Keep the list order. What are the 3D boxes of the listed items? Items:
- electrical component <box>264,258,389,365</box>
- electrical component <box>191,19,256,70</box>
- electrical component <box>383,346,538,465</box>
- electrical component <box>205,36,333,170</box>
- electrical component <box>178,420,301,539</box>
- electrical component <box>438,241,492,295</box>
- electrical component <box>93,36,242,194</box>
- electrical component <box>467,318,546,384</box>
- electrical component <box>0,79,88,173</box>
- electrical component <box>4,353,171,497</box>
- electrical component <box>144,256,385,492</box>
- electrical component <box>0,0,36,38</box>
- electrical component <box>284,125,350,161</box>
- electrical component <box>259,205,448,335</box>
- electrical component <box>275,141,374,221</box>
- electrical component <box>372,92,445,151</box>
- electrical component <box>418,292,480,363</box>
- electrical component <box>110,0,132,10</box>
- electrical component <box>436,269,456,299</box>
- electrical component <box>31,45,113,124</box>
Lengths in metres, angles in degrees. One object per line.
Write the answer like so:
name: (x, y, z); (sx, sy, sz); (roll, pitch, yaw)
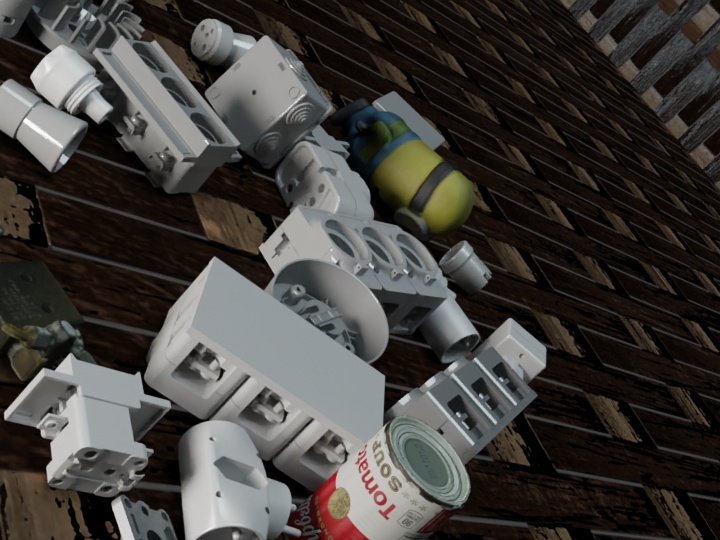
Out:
electrical component: (-0.033, 0.043, 0.807); (0.099, 0.064, 0.099); (35, 26, -19)
electrical component: (-0.141, -0.230, 1.111); (0.055, 0.045, 0.045); (17, 35, -45)
electrical component: (0.062, 0.116, 0.804); (0.061, 0.089, 0.150); (48, 24, 10)
electrical component: (-0.088, -0.159, 1.013); (0.099, 0.100, 0.048); (56, 14, 27)
electrical component: (-0.067, 0.136, 0.628); (0.079, 0.043, 0.077); (27, 28, -32)
electrical component: (0.112, -0.001, 1.139); (0.046, 0.040, 0.040); (46, 23, -10)
electrical component: (-0.164, -0.124, 0.880); (0.121, 0.063, 0.079); (50, 25, 15)
electrical component: (0.130, 0.094, 0.976); (0.047, 0.065, 0.076); (40, 24, -8)
electrical component: (-0.234, -0.105, 0.769); (0.065, 0.044, 0.044); (35, 25, -7)
electrical component: (-0.146, 0.087, 0.589); (0.081, 0.042, 0.063); (22, 33, -39)
electrical component: (-0.061, 0.075, 0.716); (0.150, 0.061, 0.089); (36, 25, -16)
electrical component: (-0.290, -0.223, 0.865); (0.055, 0.047, 0.055); (35, 25, -19)
electrical component: (-0.053, -0.123, 1.077); (0.063, 0.042, 0.081); (49, 24, 21)
electrical component: (0.000, 0.000, 0.933); (0.150, 0.061, 0.089); (9, 42, -52)
electrical component: (-0.031, -0.068, 1.007); (0.059, 0.053, 0.095); (17, 35, -46)
electrical component: (0.046, -0.160, 1.282); (0.100, 0.048, 0.100); (44, 24, 1)
electrical component: (0.071, 0.042, 0.998); (0.043, 0.043, 0.081); (8, 42, -53)
electrical component: (-0.247, -0.341, 1.033); (0.089, 0.062, 0.150); (-97, 162, -55)
electrical component: (0.069, 0.013, 1.053); (0.061, 0.035, 0.035); (34, 25, -25)
electrical component: (-0.222, -0.141, 0.842); (0.062, 0.043, 0.043); (43, 24, -6)
